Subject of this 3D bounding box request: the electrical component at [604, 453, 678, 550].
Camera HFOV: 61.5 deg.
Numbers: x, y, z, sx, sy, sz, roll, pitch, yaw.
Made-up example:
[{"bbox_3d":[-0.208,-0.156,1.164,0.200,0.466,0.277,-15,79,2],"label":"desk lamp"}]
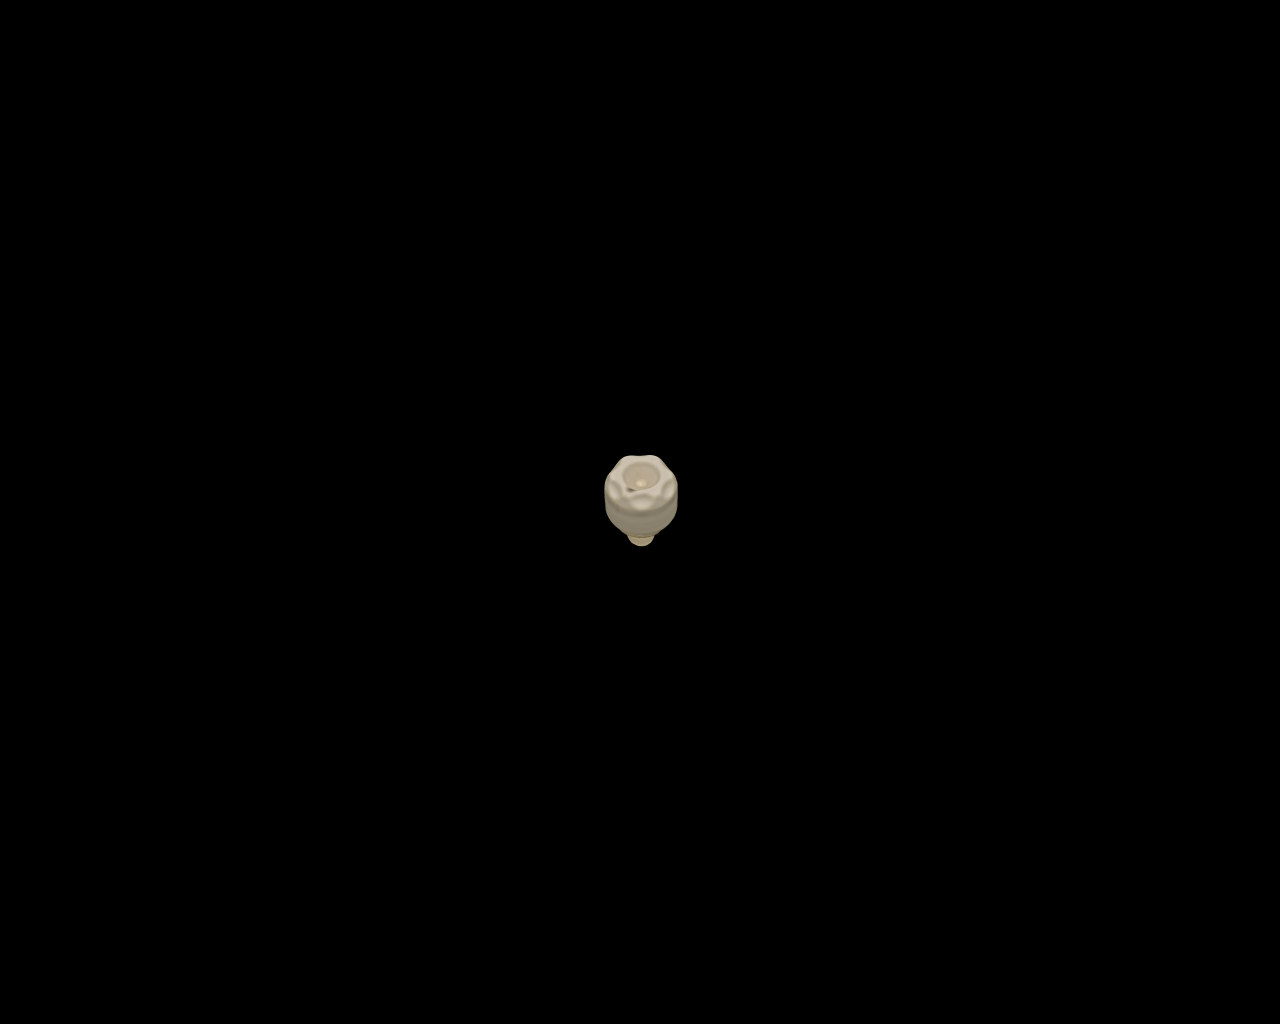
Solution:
[{"bbox_3d":[0.001,-0.003,0.650,0.043,0.043,0.062,0,-40,0],"label":"electrical component"}]
